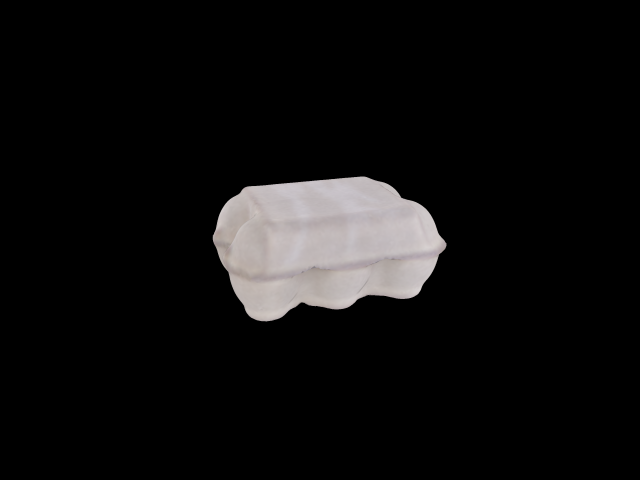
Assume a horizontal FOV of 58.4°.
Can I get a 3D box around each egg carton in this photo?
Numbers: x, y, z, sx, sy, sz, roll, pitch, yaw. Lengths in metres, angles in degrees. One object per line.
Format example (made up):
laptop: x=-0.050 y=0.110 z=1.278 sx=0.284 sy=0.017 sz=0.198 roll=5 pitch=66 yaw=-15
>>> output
egg carton: x=0.004 y=0.001 z=0.400 sx=0.150 sy=0.069 sz=0.107 roll=-8 pitch=23 yaw=-18
